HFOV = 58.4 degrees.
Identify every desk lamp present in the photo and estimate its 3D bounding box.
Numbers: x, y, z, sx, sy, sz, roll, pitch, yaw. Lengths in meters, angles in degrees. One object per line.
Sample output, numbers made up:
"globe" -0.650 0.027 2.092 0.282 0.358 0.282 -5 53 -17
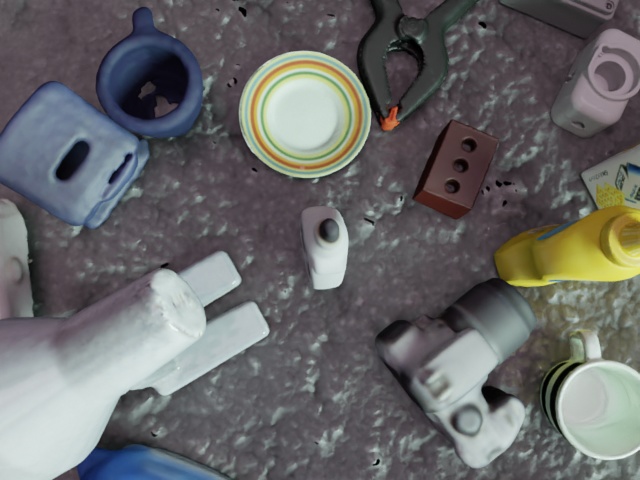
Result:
"desk lamp" -0.156 0.084 0.455 0.203 0.213 0.118 -31 86 -5

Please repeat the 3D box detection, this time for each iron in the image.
"iron" -0.108 0.268 0.474 0.258 0.141 0.119 20 83 -1

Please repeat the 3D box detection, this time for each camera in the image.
"camera" 0.143 0.111 0.524 0.137 0.100 0.143 -39 87 -6

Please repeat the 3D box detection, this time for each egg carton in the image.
"egg carton" -0.320 0.038 0.524 0.107 0.069 0.150 -9 84 -4

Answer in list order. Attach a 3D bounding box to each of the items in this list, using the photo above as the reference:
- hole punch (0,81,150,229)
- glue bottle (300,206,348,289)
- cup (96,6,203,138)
"hole punch" -0.227 -0.076 0.530 0.101 0.091 0.109 33 83 1
"glue bottle" 0.005 0.002 0.492 0.037 0.173 0.078 -8 84 -3
"cup" -0.152 -0.146 0.539 0.091 0.095 0.118 -9 84 -4
